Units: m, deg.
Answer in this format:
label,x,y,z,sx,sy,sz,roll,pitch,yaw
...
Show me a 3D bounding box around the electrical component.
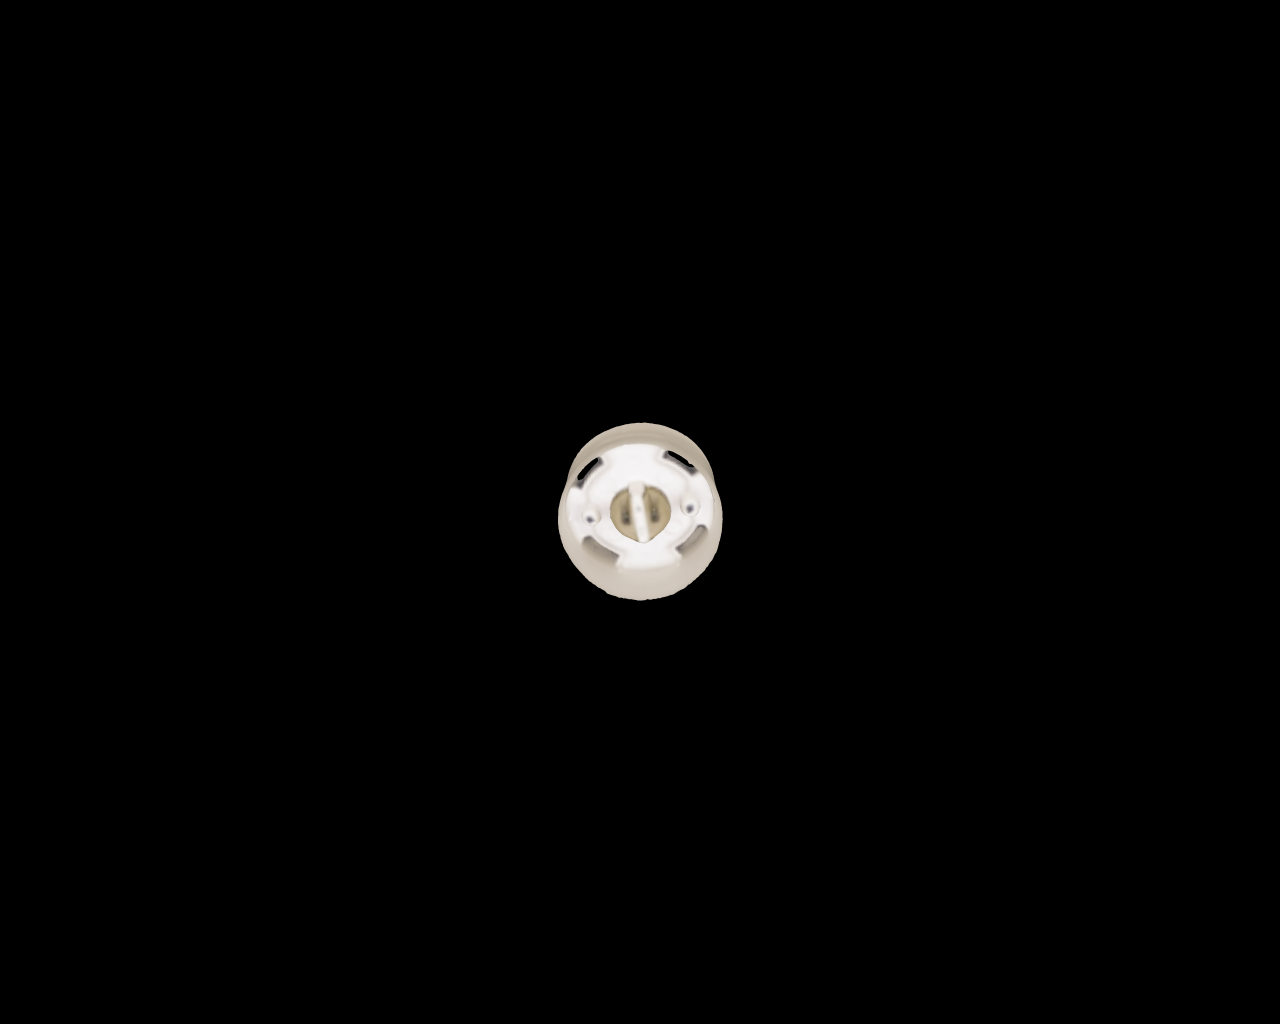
label,x,y,z,sx,sy,sz,roll,pitch,yaw
electrical component,0.001,-0.003,0.650,0.099,0.099,0.064,0,34,0
